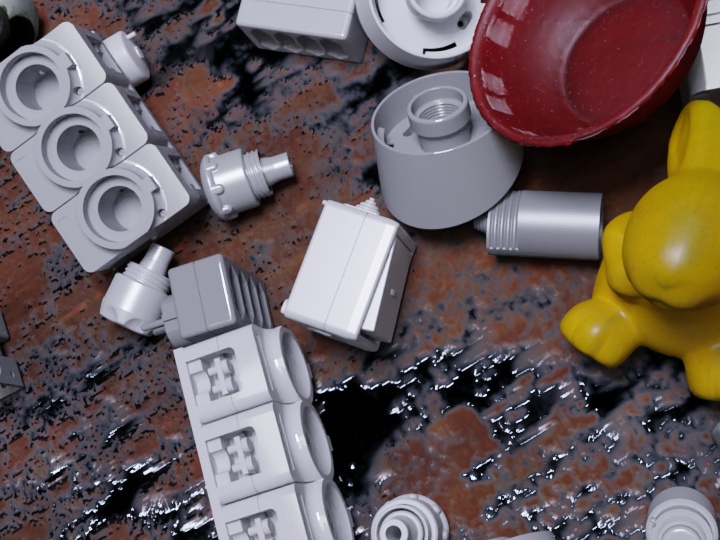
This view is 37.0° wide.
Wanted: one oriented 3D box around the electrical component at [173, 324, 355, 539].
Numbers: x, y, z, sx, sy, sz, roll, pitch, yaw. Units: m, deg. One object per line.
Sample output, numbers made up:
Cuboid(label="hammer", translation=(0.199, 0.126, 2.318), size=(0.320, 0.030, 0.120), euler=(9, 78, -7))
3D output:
Cuboid(label="electrical component", translation=(-0.055, 0.117, 0.679), size=(0.062, 0.089, 0.150), euler=(-20, 74, 10))

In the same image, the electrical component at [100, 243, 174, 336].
Cuboid(label="electrical component", translation=(-0.151, 0.012, 0.752), size=(0.043, 0.043, 0.062), euler=(23, 83, 18))

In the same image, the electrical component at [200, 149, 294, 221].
Cuboid(label="electrical component", translation=(-0.078, -0.064, 0.751), size=(0.062, 0.048, 0.048), euler=(-17, 74, 3))

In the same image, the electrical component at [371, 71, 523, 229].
Cuboid(label="electrical component", translation=(0.056, -0.083, 0.704), size=(0.099, 0.064, 0.099), euler=(-11, 42, 10))

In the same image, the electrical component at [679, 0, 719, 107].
Cuboid(label="electrical component", translation=(0.253, -0.134, 0.662), size=(0.113, 0.078, 0.057), euler=(-9, 78, 13))

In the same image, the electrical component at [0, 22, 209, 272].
Cuboid(label="electrical component", translation=(-0.188, -0.084, 0.749), size=(0.089, 0.062, 0.150), euler=(-35, 89, 8))

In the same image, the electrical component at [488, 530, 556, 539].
Cuboid(label="electrical component", translation=(0.079, 0.193, 0.626), size=(0.099, 0.099, 0.064), euler=(-23, 67, 9))

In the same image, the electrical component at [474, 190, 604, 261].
Cuboid(label="electrical component", translation=(0.114, -0.029, 0.693), size=(0.081, 0.043, 0.043), euler=(3, 79, 16))

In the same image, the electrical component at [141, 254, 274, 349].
Cuboid(label="electrical component", translation=(-0.108, 0.030, 0.715), size=(0.076, 0.083, 0.047), euler=(-17, 74, 10))

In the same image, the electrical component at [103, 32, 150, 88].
Cuboid(label="electrical component", translation=(-0.194, -0.145, 0.800), size=(0.078, 0.040, 0.040), euler=(-28, 72, 8))

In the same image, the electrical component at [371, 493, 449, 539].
Cuboid(label="electrical component", translation=(0.027, 0.162, 0.662), size=(0.048, 0.062, 0.048), euler=(-3, 77, 14))

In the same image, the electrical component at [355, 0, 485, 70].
Cuboid(label="electrical component", translation=(0.047, -0.185, 0.724), size=(0.099, 0.064, 0.099), euler=(-1, 94, -6))

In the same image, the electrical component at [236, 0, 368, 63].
Cuboid(label="electrical component", translation=(-0.034, -0.196, 0.767), size=(0.083, 0.047, 0.075), euler=(11, 83, 17))

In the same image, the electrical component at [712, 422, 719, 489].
Cuboid(label="electrical component", translation=(0.249, 0.102, 0.619), size=(0.096, 0.061, 0.061), euler=(-29, 72, 7))

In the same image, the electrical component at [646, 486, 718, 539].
Cuboid(label="electrical component", translation=(0.185, 0.151, 0.619), size=(0.040, 0.078, 0.040), euler=(1, 93, 17))

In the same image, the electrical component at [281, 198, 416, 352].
Cuboid(label="electrical component", translation=(0.000, 0.000, 0.706), size=(0.061, 0.062, 0.096), euler=(19, 83, 18))
